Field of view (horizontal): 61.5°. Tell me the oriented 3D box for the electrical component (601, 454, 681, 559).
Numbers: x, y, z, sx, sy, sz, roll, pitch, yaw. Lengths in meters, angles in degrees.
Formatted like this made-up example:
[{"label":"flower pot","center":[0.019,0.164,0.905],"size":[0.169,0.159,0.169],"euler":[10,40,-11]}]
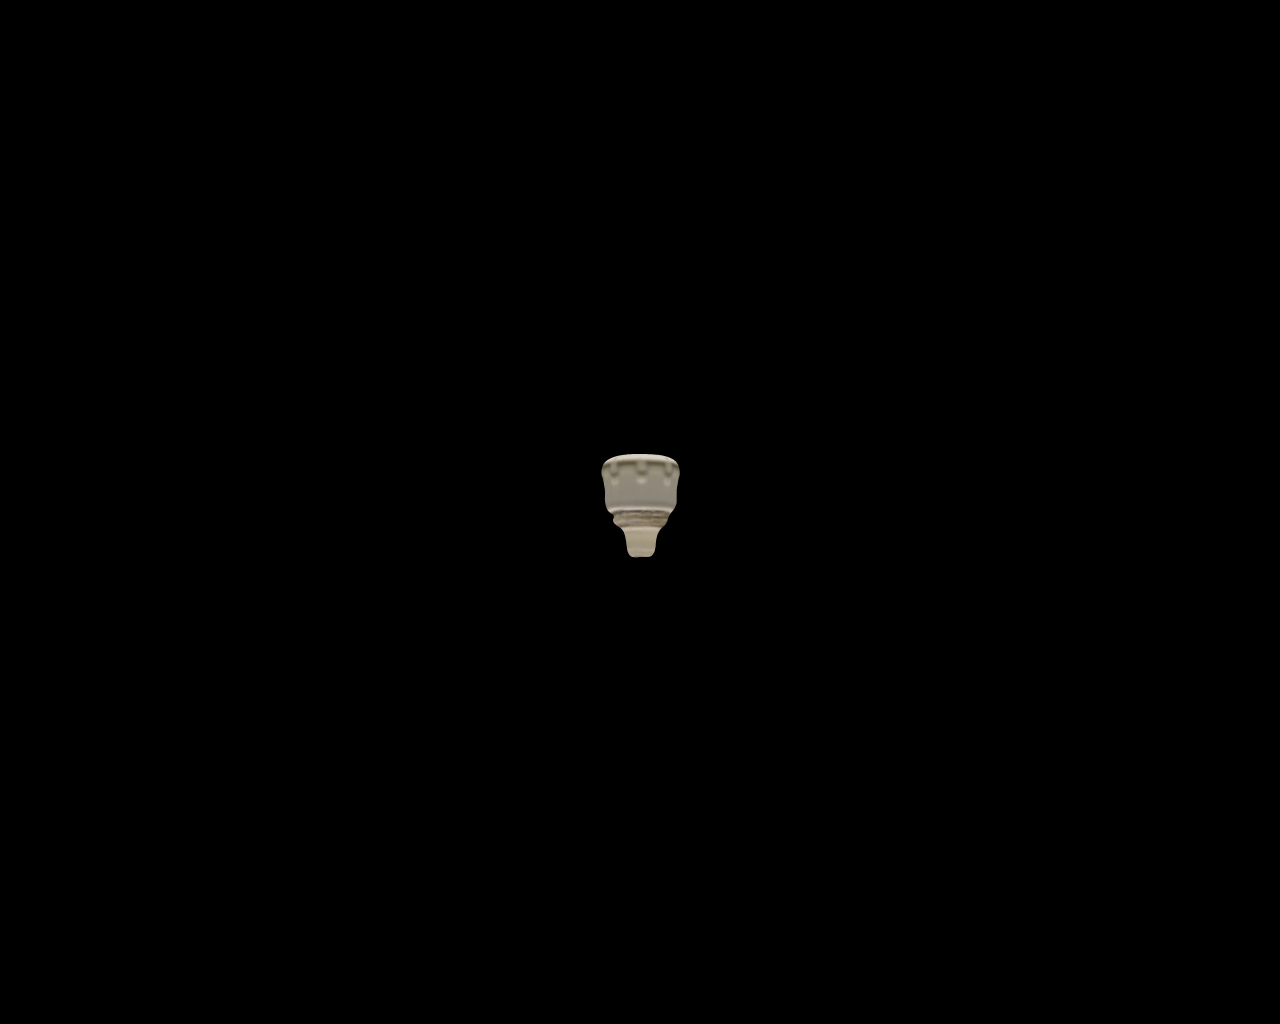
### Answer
[{"label":"electrical component","center":[0.001,-0.003,0.650],"size":[0.048,0.062,0.048],"euler":[0,-5,0]}]
